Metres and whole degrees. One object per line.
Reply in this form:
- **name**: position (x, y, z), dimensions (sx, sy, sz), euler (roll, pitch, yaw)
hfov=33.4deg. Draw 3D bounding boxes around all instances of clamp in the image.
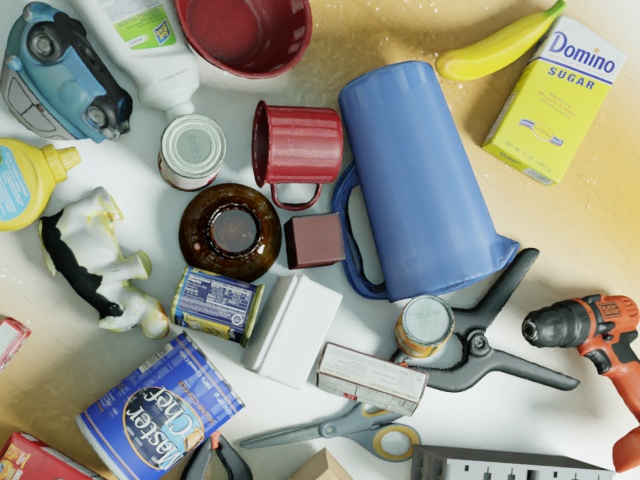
- **clamp**: position (0.179, 0.120, 1.174), dimensions (0.210, 0.036, 0.164), euler (-23, 88, -8)
- **clamp**: position (-0.114, 0.288, 1.110), dimensions (0.120, 0.039, 0.171), euler (-12, 82, -26)

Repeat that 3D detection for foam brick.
- **foam brick**: position (-0.007, 0.001, 1.133), dimensions (0.051, 0.078, 0.053), euler (-7, 85, -9)

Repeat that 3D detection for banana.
- **banana**: position (0.188, -0.213, 1.177), dimensions (0.197, 0.070, 0.037), euler (-32, 66, -28)

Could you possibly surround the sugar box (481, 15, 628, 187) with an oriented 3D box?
- **sugar box**: position (0.266, -0.158, 1.206), dimensions (0.093, 0.048, 0.176), euler (30, 83, -6)

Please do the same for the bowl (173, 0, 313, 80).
- **bowl**: position (-0.091, -0.239, 1.133), dimensions (0.161, 0.055, 0.162), euler (8, 73, -29)

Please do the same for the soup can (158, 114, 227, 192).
- **soup can**: position (-0.133, -0.089, 1.106), dimensions (0.068, 0.102, 0.068), euler (1, 85, -9)

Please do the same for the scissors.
- **scissors**: position (0.024, 0.219, 1.152), dimensions (0.201, 0.016, 0.096), euler (-24, 90, -10)

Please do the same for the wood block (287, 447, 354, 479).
- **wood block**: position (0.041, 0.329, 1.102), dimensions (0.090, 0.091, 0.206), euler (-41, 93, 2)

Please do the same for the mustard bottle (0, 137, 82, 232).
- **mustard bottle**: position (-0.336, -0.051, 1.091), dimensions (0.191, 0.058, 0.096), euler (-24, 86, -10)

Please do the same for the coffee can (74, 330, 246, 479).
- **coffee can**: position (-0.161, 0.175, 1.081), dimensions (0.140, 0.103, 0.103), euler (-39, 93, -10)

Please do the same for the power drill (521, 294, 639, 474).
- **power drill**: position (0.306, 0.146, 1.126), dimensions (0.184, 0.057, 0.188), euler (-5, 65, -40)

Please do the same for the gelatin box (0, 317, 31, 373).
- **gelatin box**: position (-0.329, 0.120, 1.072), dimensions (0.030, 0.073, 0.089), euler (38, 80, -6)

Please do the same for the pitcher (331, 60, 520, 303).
- **pitcher**: position (0.093, -0.057, 1.137), dimensions (0.149, 0.145, 0.243), euler (-15, 85, -23)

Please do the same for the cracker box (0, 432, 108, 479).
- **cracker box**: position (-0.249, 0.313, 1.052), dimensions (0.214, 0.072, 0.164), euler (29, 82, 6)

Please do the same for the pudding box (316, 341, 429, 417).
- **pudding box**: position (0.053, 0.146, 1.113), dimensions (0.113, 0.090, 0.039), euler (16, 72, 4)

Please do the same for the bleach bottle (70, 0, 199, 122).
- **bleach bottle**: position (-0.205, -0.234, 1.126), dimensions (0.102, 0.068, 0.251), euler (-26, 92, -13)

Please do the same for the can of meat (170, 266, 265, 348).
- **can of meat**: position (-0.107, 0.068, 1.097), dimensions (0.084, 0.102, 0.057), euler (16, 74, -3)

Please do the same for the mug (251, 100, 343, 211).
- **mug**: position (-0.024, -0.089, 1.132), dimensions (0.081, 0.093, 0.117), euler (0, 90, -15)
